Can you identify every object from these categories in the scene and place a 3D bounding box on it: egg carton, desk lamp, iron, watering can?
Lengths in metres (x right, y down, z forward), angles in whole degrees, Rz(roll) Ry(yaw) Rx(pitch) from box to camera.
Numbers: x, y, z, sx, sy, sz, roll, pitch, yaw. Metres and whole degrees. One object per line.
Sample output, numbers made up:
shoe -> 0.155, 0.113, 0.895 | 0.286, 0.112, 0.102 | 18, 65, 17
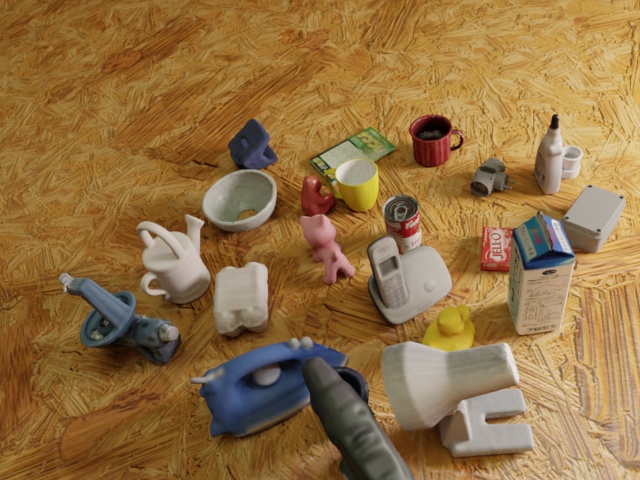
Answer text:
egg carton -> -0.149, 0.111, 1.095 | 0.107, 0.069, 0.150 | -11, 49, 5
desk lamp -> 0.199, 0.220, 0.817 | 0.203, 0.214, 0.118 | -8, 49, 8
iron -> -0.082, 0.215, 0.941 | 0.258, 0.142, 0.118 | -24, 49, -7
watering can -> -0.291, 0.025, 1.120 | 0.100, 0.194, 0.173 | 0, 50, 14

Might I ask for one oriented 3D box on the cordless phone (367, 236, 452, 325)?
cordless phone -> 0.150, 0.049, 0.994 | 0.148, 0.185, 0.094 | -32, 50, -13

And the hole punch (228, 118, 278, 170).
hole punch -> -0.167, -0.221, 1.369 | 0.101, 0.091, 0.108 | -29, 49, -11

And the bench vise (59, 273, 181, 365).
bench vise -> -0.356, 0.129, 1.031 | 0.207, 0.220, 0.121 | -7, 49, 9

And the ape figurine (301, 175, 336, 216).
ape figurine -> -0.012, -0.100, 1.225 | 0.076, 0.092, 0.077 | -38, 52, -18

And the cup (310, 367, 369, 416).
cup -> 0.030, 0.253, 0.911 | 0.092, 0.095, 0.117 | -28, 49, -10

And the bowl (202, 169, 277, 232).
bowl -> -0.167, -0.073, 1.253 | 0.167, 0.075, 0.167 | -7, 49, 8

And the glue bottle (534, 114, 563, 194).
glue bottle -> 0.450, -0.173, 1.116 | 0.037, 0.173, 0.078 | -10, 49, 6

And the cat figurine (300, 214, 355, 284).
cat figurine -> 0.010, 0.004, 1.113 | 0.067, 0.118, 0.127 | -25, 49, -7

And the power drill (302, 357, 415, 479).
power drill -> 0.057, 0.291, 0.795 | 0.076, 0.209, 0.228 | -32, 50, -13

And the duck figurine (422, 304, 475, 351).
duck figurine -> 0.214, 0.150, 0.958 | 0.105, 0.086, 0.077 | -36, 51, -17
